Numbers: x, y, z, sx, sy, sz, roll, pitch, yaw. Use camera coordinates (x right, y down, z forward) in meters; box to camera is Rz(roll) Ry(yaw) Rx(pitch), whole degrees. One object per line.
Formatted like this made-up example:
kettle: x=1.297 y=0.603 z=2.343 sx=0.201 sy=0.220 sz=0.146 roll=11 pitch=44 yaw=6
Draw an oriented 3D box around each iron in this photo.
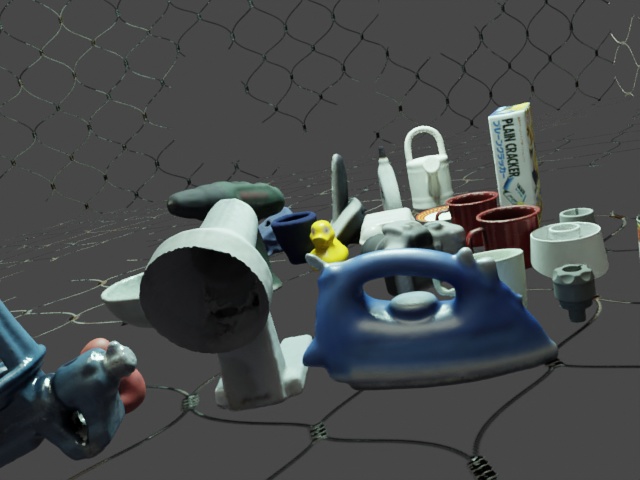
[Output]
iron: x=0.106 y=0.068 z=0.602 sx=0.257 sy=0.141 sz=0.119 roll=-8 pitch=14 yaw=17

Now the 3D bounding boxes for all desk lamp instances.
desk lamp: x=-0.089 y=0.071 z=0.606 sx=0.118 sy=0.214 sz=0.203 roll=-10 pitch=13 yaw=8

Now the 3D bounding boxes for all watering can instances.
watering can: x=0.261 y=-0.175 z=1.369 sx=0.101 sy=0.194 sz=0.172 roll=-16 pitch=14 yaw=-15

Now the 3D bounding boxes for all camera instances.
camera: x=0.135 y=0.014 z=0.893 sx=0.143 sy=0.101 sz=0.136 roll=-19 pitch=15 yaw=-27

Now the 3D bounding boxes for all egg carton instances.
egg carton: x=0.130 y=-0.012 z=1.075 sx=0.107 sy=0.069 sz=0.150 roll=-10 pitch=13 yaw=10

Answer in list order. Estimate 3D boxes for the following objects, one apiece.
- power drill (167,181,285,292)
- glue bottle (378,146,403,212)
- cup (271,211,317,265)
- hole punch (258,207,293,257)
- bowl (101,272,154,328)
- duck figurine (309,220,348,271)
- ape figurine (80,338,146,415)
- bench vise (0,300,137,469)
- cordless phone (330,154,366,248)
power drill: x=-0.140 y=-0.002 z=0.967 sx=0.075 sy=0.208 sz=0.230 roll=-1 pitch=17 yaw=38
glue bottle: x=0.157 y=-0.134 z=1.336 sx=0.037 sy=0.173 sz=0.078 roll=-13 pitch=13 yaw=-5
cup: x=-0.044 y=-0.004 z=1.142 sx=0.091 sy=0.095 sz=0.117 roll=-11 pitch=13 yaw=3
hole punch: x=-0.103 y=-0.018 z=1.266 sx=0.101 sy=0.091 sz=0.108 roll=-15 pitch=14 yaw=-14
bowl: x=-0.269 y=0.100 z=0.949 sx=0.167 sy=0.075 sz=0.167 roll=-11 pitch=13 yaw=3
duck figurine: x=0.010 y=0.004 z=1.081 sx=0.077 sy=0.086 sz=0.105 roll=-8 pitch=14 yaw=16
ape figurine: x=-0.246 y=0.156 z=0.656 sx=0.076 sy=0.092 sz=0.077 roll=-14 pitch=13 yaw=-9
bench vise: x=-0.302 y=0.118 z=0.583 sx=0.208 sy=0.220 sz=0.121 roll=-17 pitch=14 yaw=-19
cordless phone: x=0.045 y=-0.083 z=1.195 sx=0.094 sy=0.185 sz=0.147 roll=-13 pitch=13 yaw=-3
